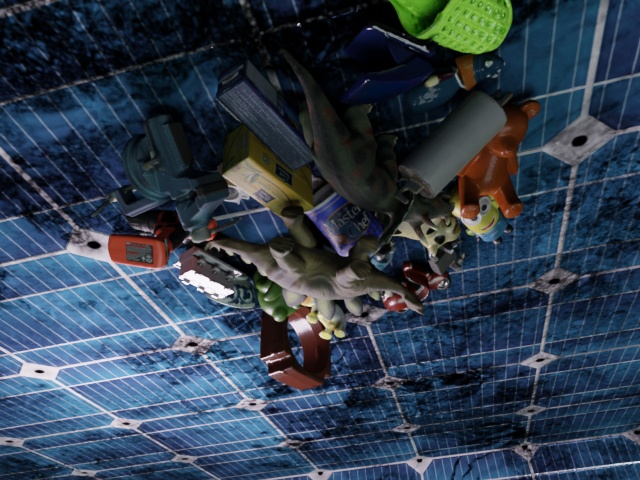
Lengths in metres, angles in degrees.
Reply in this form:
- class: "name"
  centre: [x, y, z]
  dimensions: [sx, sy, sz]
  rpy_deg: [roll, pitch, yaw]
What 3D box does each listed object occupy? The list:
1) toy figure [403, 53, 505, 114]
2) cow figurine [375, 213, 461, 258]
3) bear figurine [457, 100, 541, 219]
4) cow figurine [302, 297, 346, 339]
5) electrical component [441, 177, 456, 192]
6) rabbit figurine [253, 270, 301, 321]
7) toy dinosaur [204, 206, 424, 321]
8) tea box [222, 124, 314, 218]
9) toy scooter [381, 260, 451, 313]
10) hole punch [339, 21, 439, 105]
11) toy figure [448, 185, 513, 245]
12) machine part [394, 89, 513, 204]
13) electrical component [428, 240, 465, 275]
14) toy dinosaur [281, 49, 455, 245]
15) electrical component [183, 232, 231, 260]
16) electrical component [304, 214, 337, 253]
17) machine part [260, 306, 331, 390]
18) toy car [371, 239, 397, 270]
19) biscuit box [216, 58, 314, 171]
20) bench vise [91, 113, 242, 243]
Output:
- class: "toy figure"
  centre: [0.207, -0.250, 0.837]
  dimensions: [0.154, 0.064, 0.057]
  rpy_deg: [-25, 101, 17]
- class: "cow figurine"
  centre: [0.202, -0.031, 1.100]
  dimensions: [0.195, 0.085, 0.127]
  rpy_deg: [9, 135, -20]
- class: "bear figurine"
  centre: [0.312, -0.141, 0.935]
  dimensions: [0.120, 0.132, 0.195]
  rpy_deg: [-1, 148, -6]
- class: "cow figurine"
  centre: [0.007, 0.163, 1.340]
  dimensions: [0.068, 0.098, 0.167]
  rpy_deg: [-19, 121, 28]
- class: "electrical component"
  centre: [0.213, -0.104, 1.021]
  dimensions: [0.094, 0.063, 0.021]
  rpy_deg: [-7, 143, 2]
- class: "rabbit figurine"
  centre: [-0.086, 0.085, 1.190]
  dimensions: [0.121, 0.159, 0.170]
  rpy_deg: [13, 125, -6]
- class: "toy dinosaur"
  centre: [-0.034, 0.047, 0.958]
  dimensions: [0.472, 0.105, 0.198]
  rpy_deg: [21, 143, 24]
- class: "tea box"
  centre: [-0.089, -0.119, 0.947]
  dimensions: [0.068, 0.098, 0.169]
  rpy_deg: [-27, 139, 27]
- class: "toy scooter"
  centre: [0.210, 0.104, 1.284]
  dimensions: [0.184, 0.075, 0.135]
  rpy_deg: [-31, 136, 26]
- class: "hole punch"
  centre: [0.094, -0.240, 0.776]
  dimensions: [0.116, 0.092, 0.142]
  rpy_deg: [13, 170, -17]
- class: "toy figure"
  centre: [0.322, -0.050, 1.089]
  dimensions: [0.089, 0.082, 0.180]
  rpy_deg: [21, 176, 44]
- class: "machine part"
  centre: [0.206, -0.149, 0.839]
  dimensions: [0.243, 0.079, 0.079]
  rpy_deg: [-46, 135, -3]
- class: "electrical component"
  centre: [0.288, 0.038, 1.213]
  dimensions: [0.078, 0.045, 0.102]
  rpy_deg: [-47, 138, -18]
- class: "toy dinosaur"
  centre: [0.063, -0.121, 0.883]
  dimensions: [0.131, 0.192, 0.404]
  rpy_deg: [-32, 136, 29]
- class: "electrical component"
  centre: [-0.248, 0.006, 1.134]
  dimensions: [0.075, 0.048, 0.119]
  rpy_deg: [-30, 135, 29]
- class: "electrical component"
  centre: [-0.002, -0.003, 1.075]
  dimensions: [0.058, 0.134, 0.114]
  rpy_deg: [-31, 134, 33]
- class: "machine part"
  centre: [-0.061, 0.262, 1.358]
  dimensions: [0.087, 0.201, 0.201]
  rpy_deg: [-23, 139, 27]
- class: "toy car"
  centre: [0.103, 0.033, 1.172]
  dimensions: [0.161, 0.109, 0.103]
  rpy_deg: [-41, 153, 23]
- class: "biscuit box"
  centre: [-0.080, -0.197, 0.877]
  dimensions: [0.063, 0.059, 0.202]
  rpy_deg: [-24, 138, 23]
- class: "bench vise"
  centre: [-0.271, -0.087, 0.916]
  dimensions: [0.241, 0.129, 0.223]
  rpy_deg: [-17, 108, 32]
